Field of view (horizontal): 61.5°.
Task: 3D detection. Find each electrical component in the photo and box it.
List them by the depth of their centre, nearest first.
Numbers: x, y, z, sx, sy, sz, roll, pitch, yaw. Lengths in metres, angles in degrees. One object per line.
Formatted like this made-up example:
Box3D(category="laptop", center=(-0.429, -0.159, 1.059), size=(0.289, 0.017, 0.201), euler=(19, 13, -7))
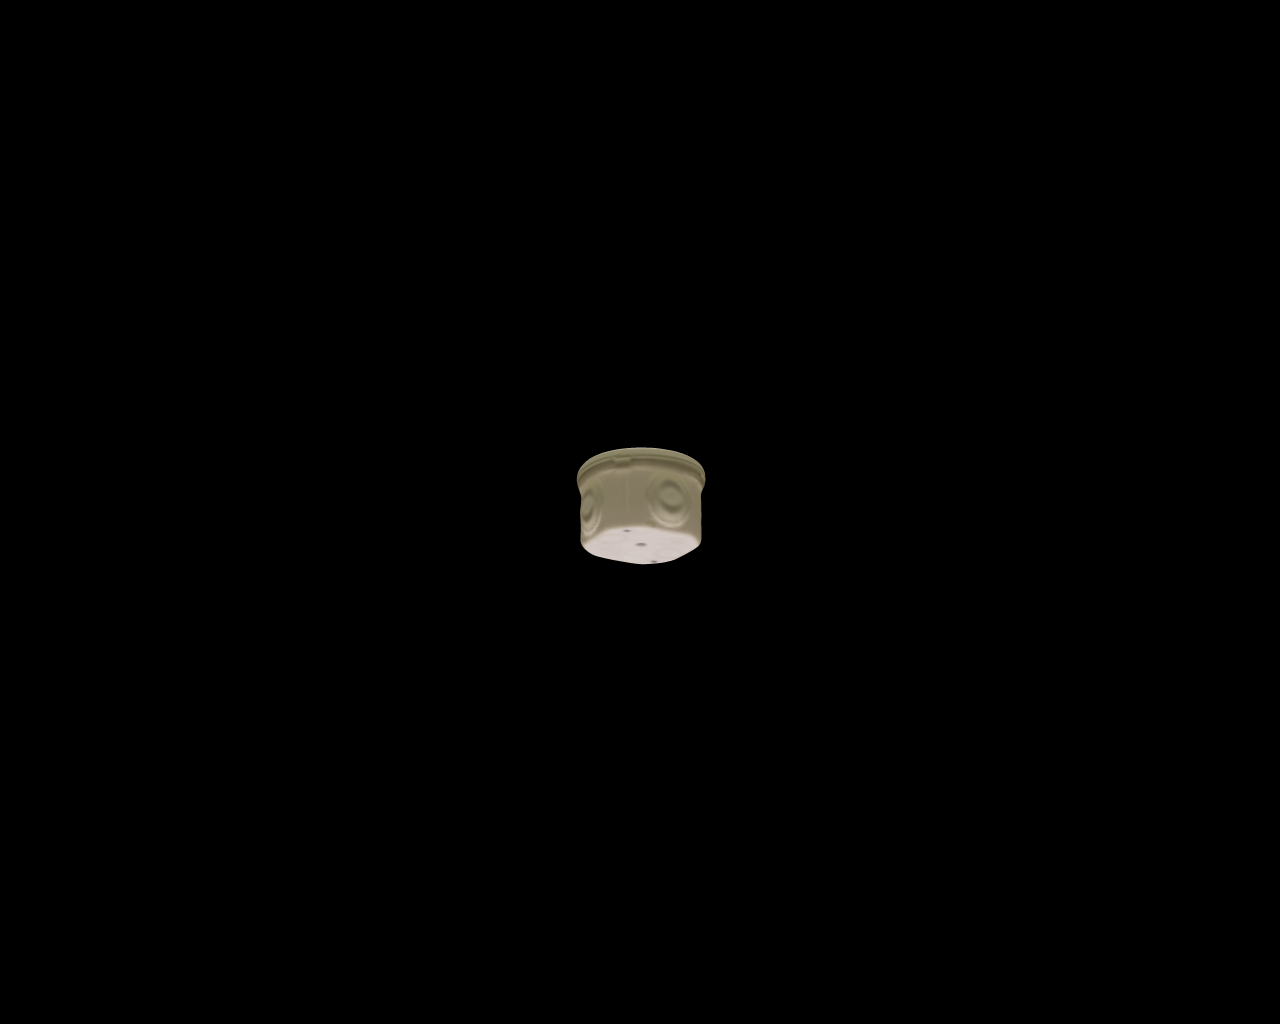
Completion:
Box3D(category="electrical component", center=(0.001, -0.003, 0.650), size=(0.080, 0.051, 0.080), euler=(0, -20, 0))
